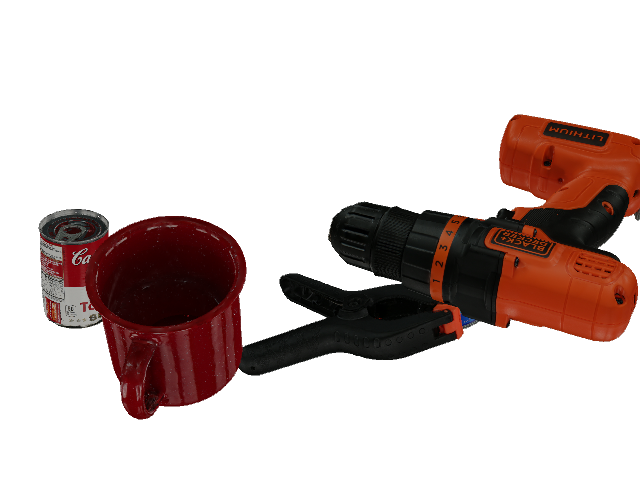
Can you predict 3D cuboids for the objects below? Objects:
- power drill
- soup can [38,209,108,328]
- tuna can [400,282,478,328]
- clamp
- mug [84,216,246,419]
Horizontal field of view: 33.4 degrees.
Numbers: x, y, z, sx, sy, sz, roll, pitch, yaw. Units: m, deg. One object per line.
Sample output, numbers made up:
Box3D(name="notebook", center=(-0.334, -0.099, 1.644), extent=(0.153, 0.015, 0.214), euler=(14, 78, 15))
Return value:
Box3D(name="power drill", center=(0.120, -0.016, 0.672), extent=(0.185, 0.057, 0.187), euler=(17, 37, 22))
Box3D(name="soup can", center=(-0.246, 0.029, 1.072), extent=(0.068, 0.102, 0.068), euler=(4, 29, -2))
Box3D(name="tuna can", center=(0.122, 0.055, 1.055), extent=(0.086, 0.034, 0.086), euler=(-8, 26, 4))
Box3D(name="clamp", center=(0.020, 0.068, 0.822), extent=(0.172, 0.039, 0.120), euler=(1, 38, 30))
Box3D(name="mug", center=(-0.091, 0.054, 0.635), extent=(0.093, 0.081, 0.117), euler=(7, 46, 7))
